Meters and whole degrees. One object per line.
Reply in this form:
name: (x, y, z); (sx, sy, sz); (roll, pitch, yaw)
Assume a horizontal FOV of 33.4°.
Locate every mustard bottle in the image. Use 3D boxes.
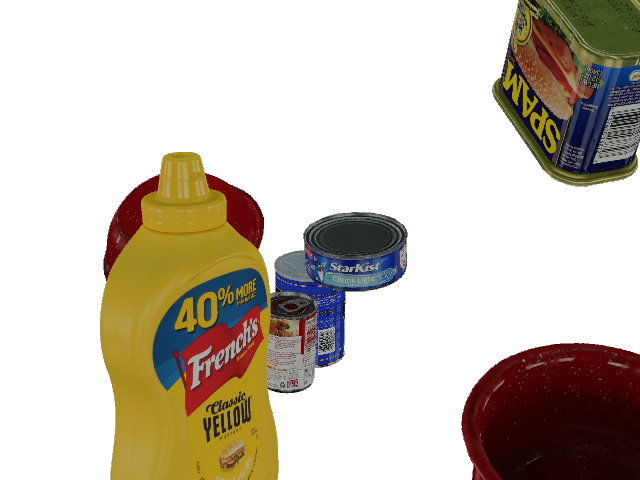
mustard bottle: (-0.064, 0.051, 0.532); (0.058, 0.192, 0.096); (13, 21, 39)

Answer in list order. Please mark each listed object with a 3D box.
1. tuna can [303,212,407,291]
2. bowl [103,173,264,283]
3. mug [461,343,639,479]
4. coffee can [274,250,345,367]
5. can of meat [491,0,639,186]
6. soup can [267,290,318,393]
tuna can: (0.029, 0.009, 0.883); (0.086, 0.034, 0.086); (-2, 26, 1)
bowl: (-0.137, -0.014, 0.996); (0.162, 0.162, 0.055); (0, -41, 20)
mug: (0.108, 0.099, 0.390); (0.117, 0.081, 0.093); (5, 36, 9)
coffee can: (-0.014, 0.097, 1.524); (0.103, 0.140, 0.103); (1, 21, 0)
can of meat: (0.142, -0.095, 0.589); (0.057, 0.084, 0.102); (-10, 47, -15)
soup can: (-0.038, 0.120, 1.256); (0.068, 0.102, 0.068); (2, 24, -1)
